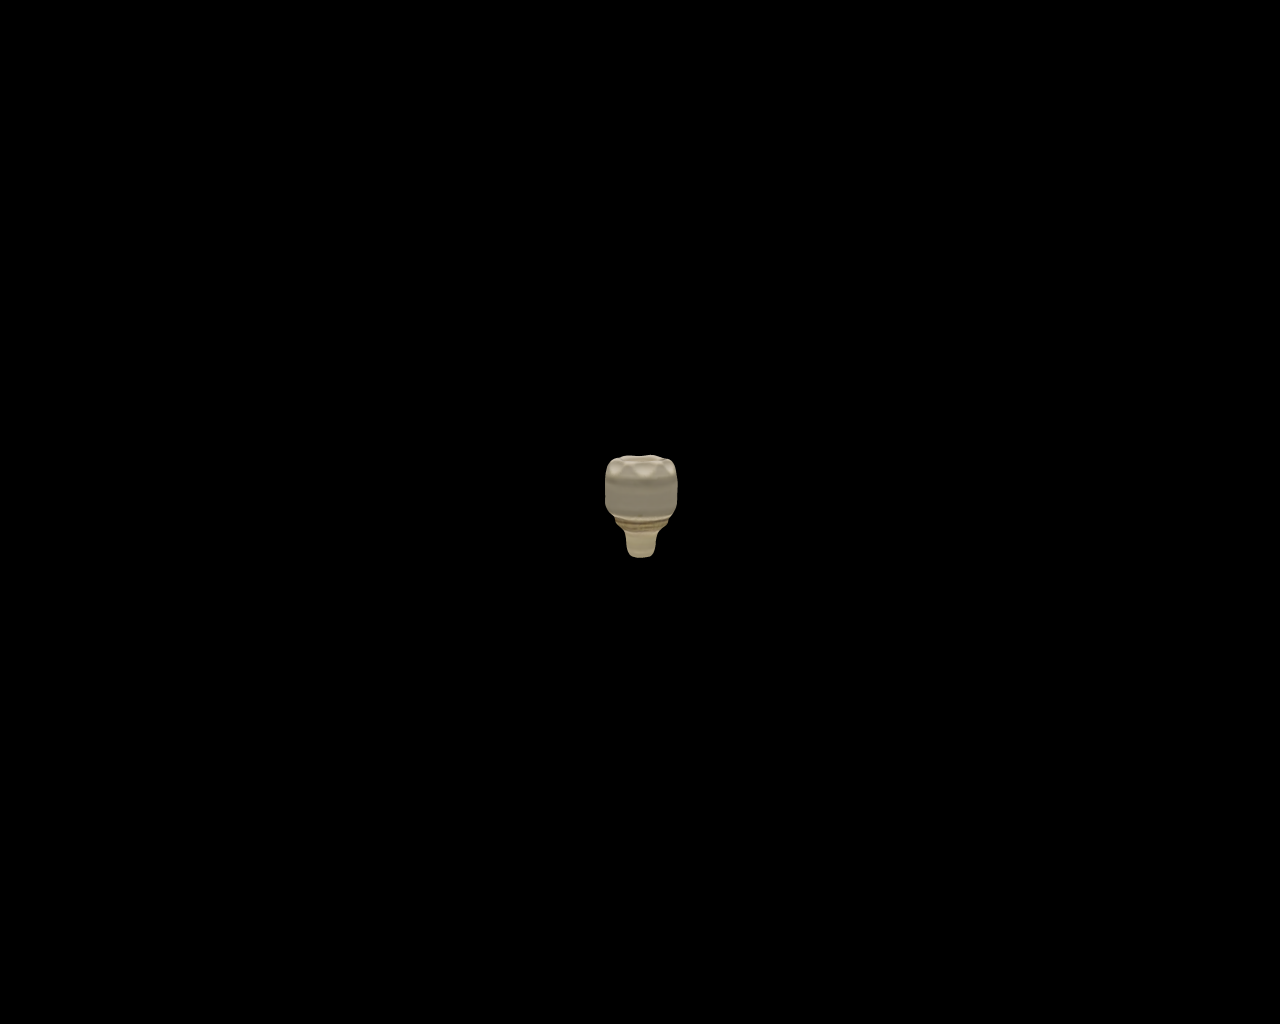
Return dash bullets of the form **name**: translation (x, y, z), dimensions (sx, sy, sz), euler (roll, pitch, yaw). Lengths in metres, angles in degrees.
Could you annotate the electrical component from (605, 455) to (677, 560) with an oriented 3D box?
- **electrical component**: translation (0.001, -0.003, 0.650), dimensions (0.043, 0.062, 0.043), euler (0, 10, 0)
